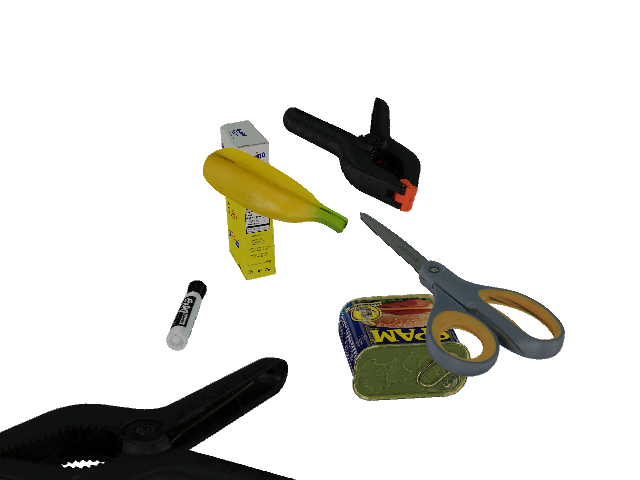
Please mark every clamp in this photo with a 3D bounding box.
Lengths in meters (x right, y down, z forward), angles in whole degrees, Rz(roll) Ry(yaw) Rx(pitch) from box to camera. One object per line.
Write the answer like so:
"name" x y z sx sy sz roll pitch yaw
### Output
"clamp" -0.093 0.114 0.592 0.209 0.036 0.164 -1 22 -10
"clamp" 0.037 -0.090 1.060 0.120 0.039 0.171 -9 39 -16

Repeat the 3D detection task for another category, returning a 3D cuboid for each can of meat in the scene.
"can of meat" 0.071 0.091 0.942 0.102 0.057 0.084 -2 30 -10

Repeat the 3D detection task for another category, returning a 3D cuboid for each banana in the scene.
"banana" -0.055 -0.042 0.824 0.069 0.037 0.198 40 -5 -32

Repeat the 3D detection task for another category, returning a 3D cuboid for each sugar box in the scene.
"sugar box" -0.090 -0.050 1.318 0.048 0.176 0.093 -12 26 -15

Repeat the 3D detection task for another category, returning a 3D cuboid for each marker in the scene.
"marker" -0.126 0.068 1.013 0.020 0.020 0.121 0 22 4

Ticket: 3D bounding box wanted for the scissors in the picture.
"scissors" 0.070 0.035 0.727 0.096 0.016 0.202 -29 42 -36
